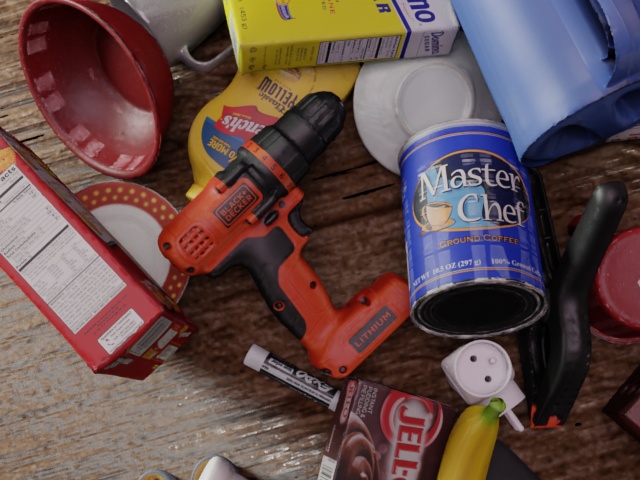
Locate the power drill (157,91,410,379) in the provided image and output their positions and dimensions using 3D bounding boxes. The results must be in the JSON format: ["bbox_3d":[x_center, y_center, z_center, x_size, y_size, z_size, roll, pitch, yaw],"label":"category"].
[{"bbox_3d":[-0.006,0.001,0.843,0.184,0.057,0.187,-44,101,-4],"label":"power drill"}]

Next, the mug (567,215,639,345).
[{"bbox_3d":[0.241,0.025,0.843,0.093,0.081,0.117,-39,82,-3],"label":"mug"}]

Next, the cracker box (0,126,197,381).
[{"bbox_3d":[-0.197,0.008,0.802,0.072,0.164,0.214,-44,82,-5],"label":"cracker box"}]

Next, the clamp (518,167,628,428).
[{"bbox_3d":[0.185,0.044,0.818,0.036,0.165,0.210,1,91,-12],"label":"clamp"}]

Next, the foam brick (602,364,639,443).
[{"bbox_3d":[0.262,0.132,0.829,0.051,0.078,0.053,41,85,6],"label":"foam brick"}]

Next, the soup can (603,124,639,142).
[{"bbox_3d":[0.276,-0.118,0.869,0.102,0.068,0.068,-6,82,2],"label":"soup can"}]

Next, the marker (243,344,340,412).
[{"bbox_3d":[-0.006,0.121,0.872,0.121,0.020,0.020,27,84,6],"label":"marker"}]

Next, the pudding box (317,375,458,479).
[{"bbox_3d":[0.050,0.172,0.837,0.090,0.039,0.113,18,85,-18],"label":"pudding box"}]

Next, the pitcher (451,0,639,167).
[{"bbox_3d":[0.162,-0.190,0.789,0.149,0.144,0.243,-35,73,39],"label":"pitcher"}]

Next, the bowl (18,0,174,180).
[{"bbox_3d":[-0.171,-0.132,0.868,0.162,0.162,0.055,44,53,7],"label":"bowl"}]

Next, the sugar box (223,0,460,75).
[{"bbox_3d":[0.014,-0.187,0.847,0.176,0.048,0.093,-9,66,-8],"label":"sugar box"}]

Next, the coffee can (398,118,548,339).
[{"bbox_3d":[0.115,-0.008,0.822,0.103,0.103,0.140,-3,62,2],"label":"coffee can"}]

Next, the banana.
[{"bbox_3d":[0.101,0.207,0.804,0.037,0.069,0.198,12,93,9],"label":"banana"}]

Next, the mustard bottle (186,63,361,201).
[{"bbox_3d":[-0.054,-0.088,0.884,0.096,0.058,0.191,33,85,-1],"label":"mustard bottle"}]

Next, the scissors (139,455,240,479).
[{"bbox_3d":[-0.070,0.260,0.856,0.096,0.016,0.202,-37,82,-3],"label":"scissors"}]

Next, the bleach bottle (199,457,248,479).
[{"bbox_3d":[0.004,0.270,0.821,0.251,0.068,0.102,28,80,-2],"label":"bleach bottle"}]
